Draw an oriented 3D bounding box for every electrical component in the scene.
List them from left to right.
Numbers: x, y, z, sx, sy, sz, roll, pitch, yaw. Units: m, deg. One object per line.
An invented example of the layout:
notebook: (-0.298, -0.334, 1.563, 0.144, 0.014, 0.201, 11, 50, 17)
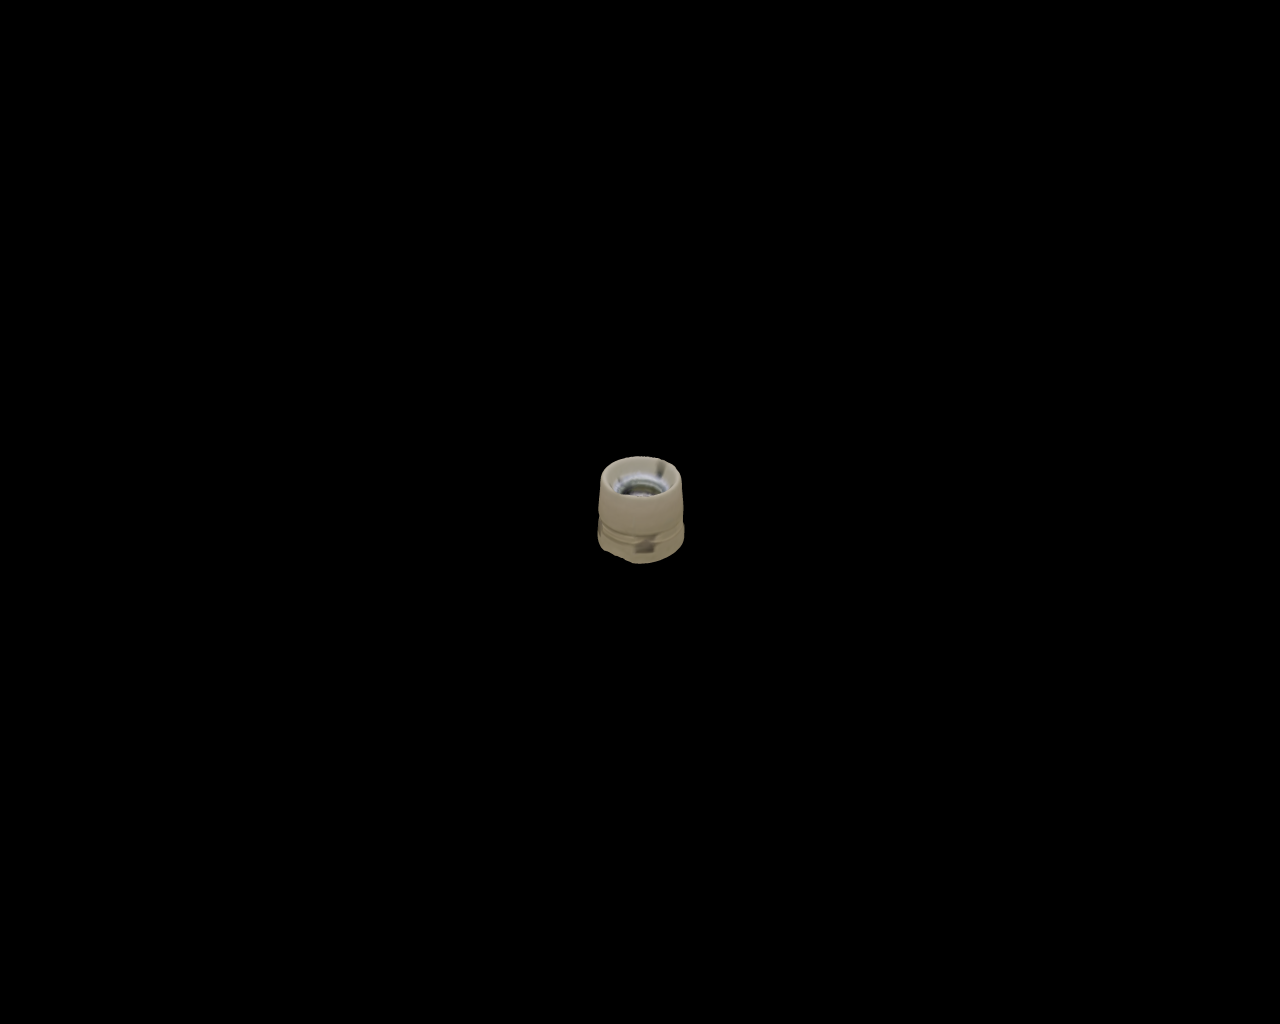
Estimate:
electrical component: (0.001, -0.003, 0.650, 0.055, 0.047, 0.055, 0, 34, 0)
